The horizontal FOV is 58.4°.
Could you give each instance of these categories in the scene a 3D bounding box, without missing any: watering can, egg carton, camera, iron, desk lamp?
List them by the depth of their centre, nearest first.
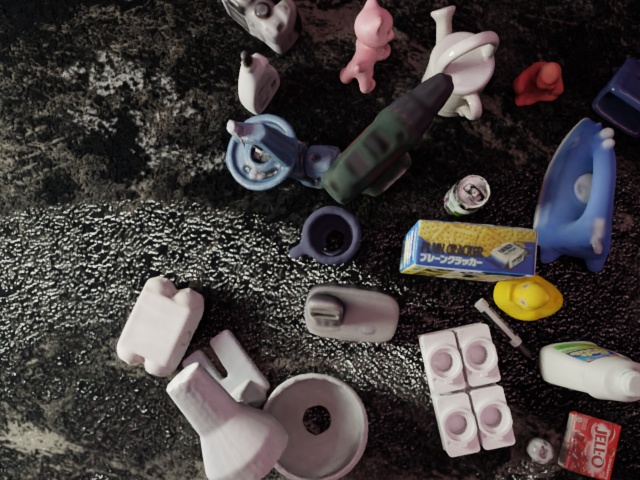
[{"bbox_3d":[-0.139,0.247,0.840,0.118,0.213,0.203,-38,84,-2],"label":"desk lamp"},{"bbox_3d":[0.418,-0.085,0.888,0.118,0.141,0.258,10,85,4],"label":"iron"},{"bbox_3d":[0.214,-0.276,0.889,0.101,0.194,0.173,-40,84,-2],"label":"watering can"},{"bbox_3d":[-0.256,0.141,0.929,0.107,0.069,0.150,23,85,5],"label":"egg carton"},{"bbox_3d":[-0.081,-0.417,0.963,0.143,0.101,0.137,41,87,6],"label":"camera"}]

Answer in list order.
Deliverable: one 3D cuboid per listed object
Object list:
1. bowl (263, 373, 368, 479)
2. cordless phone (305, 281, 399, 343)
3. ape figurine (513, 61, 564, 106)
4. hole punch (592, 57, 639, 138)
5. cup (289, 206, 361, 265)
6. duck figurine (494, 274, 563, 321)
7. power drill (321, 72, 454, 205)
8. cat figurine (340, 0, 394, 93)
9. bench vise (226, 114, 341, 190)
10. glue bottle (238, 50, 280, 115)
[{"bbox_3d":[-0.008,0.290,0.900,0.167,0.075,0.167,0,84,2],"label":"bowl"},{"bbox_3d":[0.047,0.110,0.861,0.147,0.185,0.094,4,84,3],"label":"cordless phone"},{"bbox_3d":[0.362,-0.261,0.933,0.077,0.092,0.076,28,86,5],"label":"ape figurine"},{"bbox_3d":[0.515,-0.238,0.925,0.108,0.091,0.101,38,87,6],"label":"hole punch"},{"bbox_3d":[0.008,0.003,0.919,0.118,0.095,0.091,-27,83,0],"label":"cup"},{"bbox_3d":[0.334,0.089,0.901,0.104,0.086,0.077,9,85,4],"label":"duck figurine"},{"bbox_3d":[0.100,-0.140,0.873,0.230,0.208,0.075,-44,84,-2],"label":"power drill"},{"bbox_3d":[0.080,-0.323,0.938,0.067,0.118,0.128,22,85,5],"label":"cat figurine"},{"bbox_3d":[-0.055,-0.146,0.874,0.207,0.220,0.121,-11,84,1],"label":"bench vise"},{"bbox_3d":[-0.104,-0.261,0.912,0.037,0.173,0.078,33,86,6],"label":"glue bottle"}]
